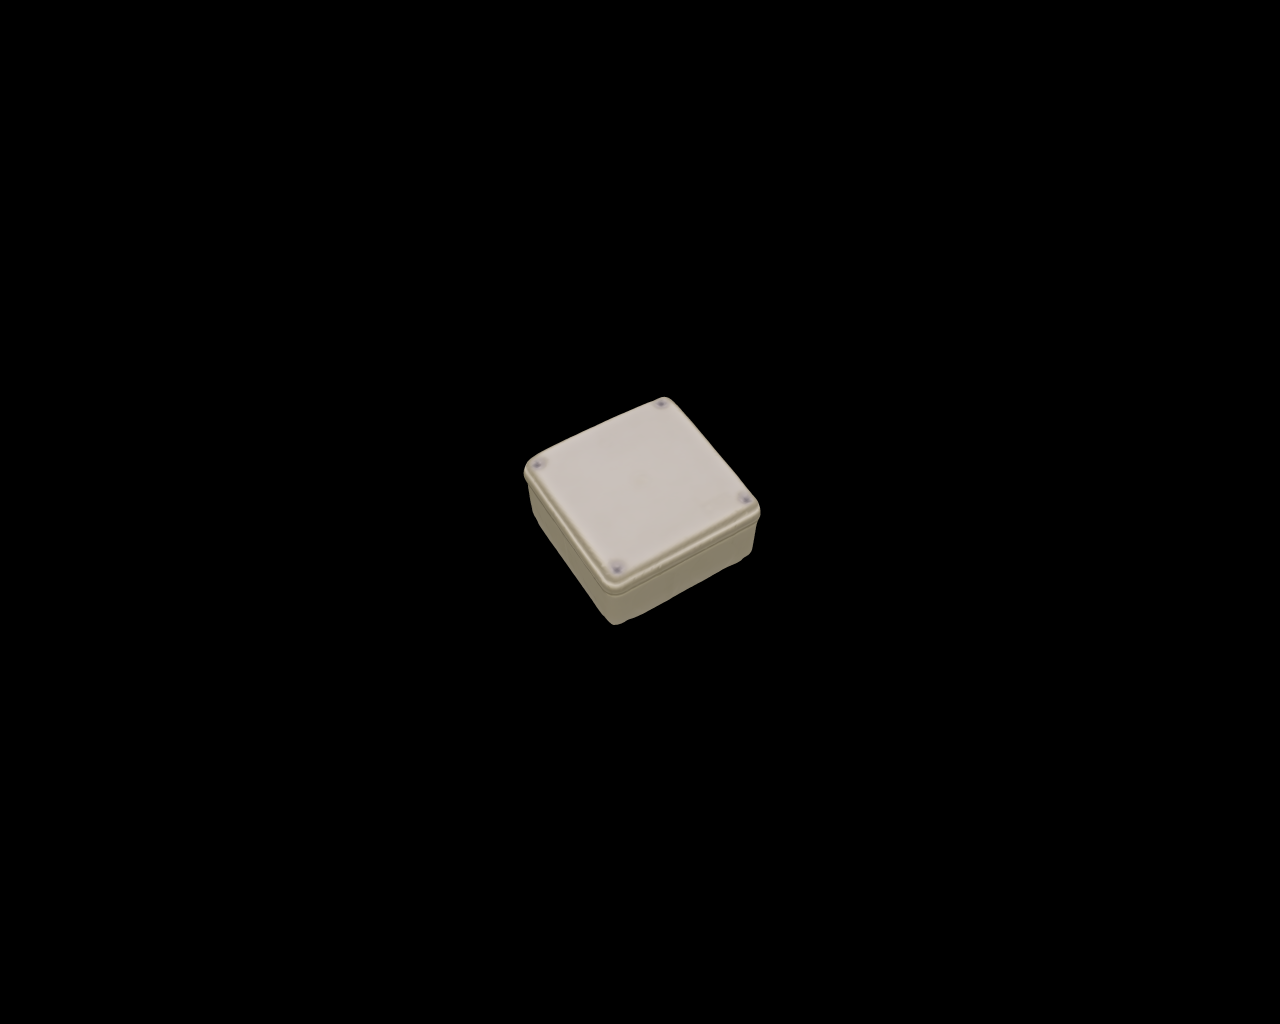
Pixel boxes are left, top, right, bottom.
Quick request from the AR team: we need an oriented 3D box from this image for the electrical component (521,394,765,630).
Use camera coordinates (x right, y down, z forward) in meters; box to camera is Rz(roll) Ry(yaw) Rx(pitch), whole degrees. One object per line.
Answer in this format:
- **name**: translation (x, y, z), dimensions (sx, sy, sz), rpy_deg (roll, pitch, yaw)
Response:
- **electrical component**: translation (0.001, -0.003, 0.650), dimensions (0.109, 0.109, 0.056), rpy_deg (-27, -32, -18)
